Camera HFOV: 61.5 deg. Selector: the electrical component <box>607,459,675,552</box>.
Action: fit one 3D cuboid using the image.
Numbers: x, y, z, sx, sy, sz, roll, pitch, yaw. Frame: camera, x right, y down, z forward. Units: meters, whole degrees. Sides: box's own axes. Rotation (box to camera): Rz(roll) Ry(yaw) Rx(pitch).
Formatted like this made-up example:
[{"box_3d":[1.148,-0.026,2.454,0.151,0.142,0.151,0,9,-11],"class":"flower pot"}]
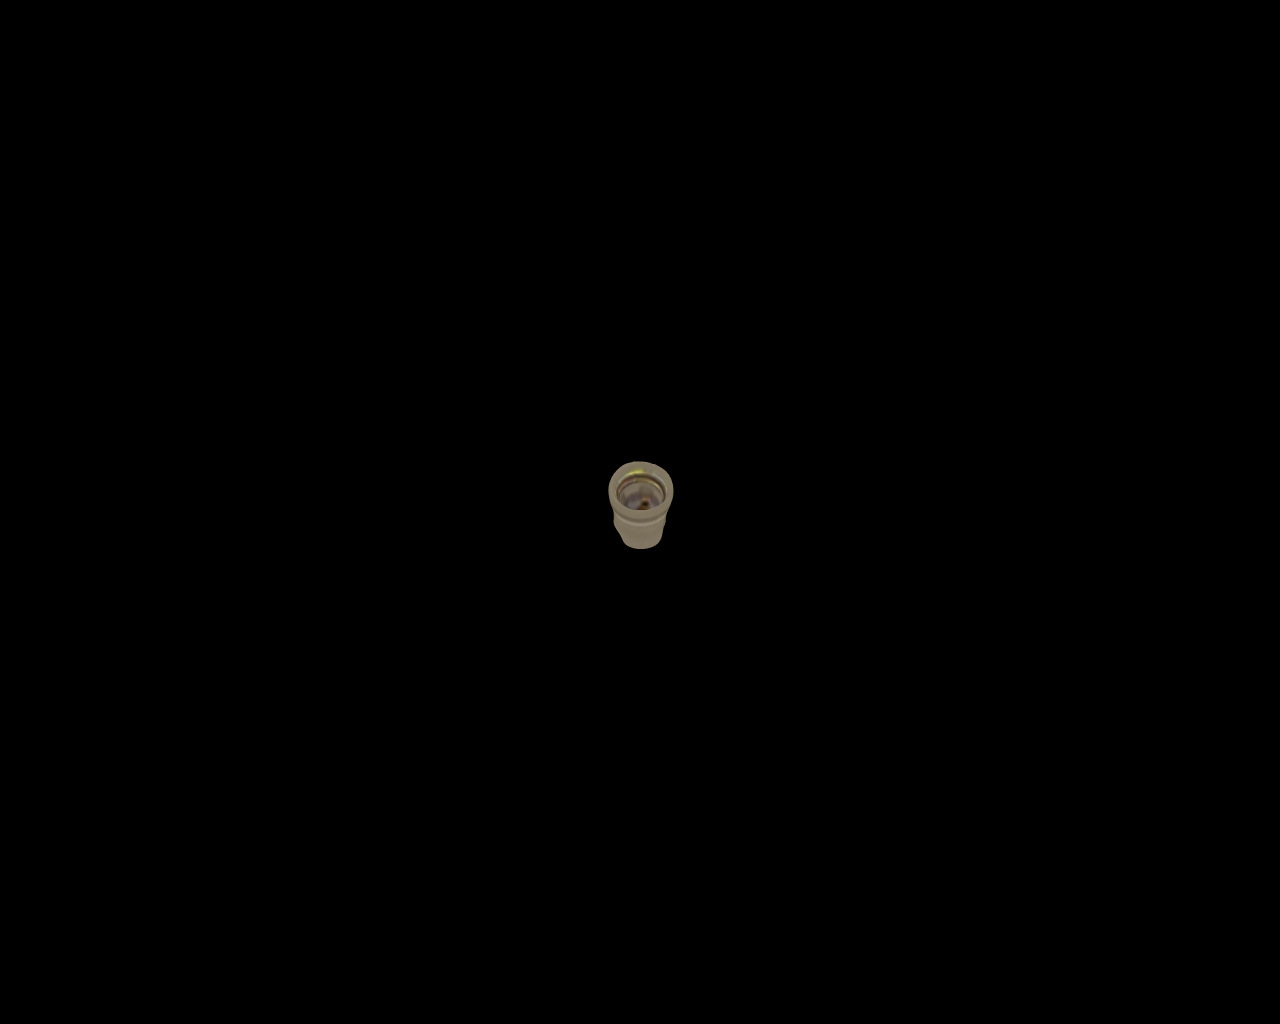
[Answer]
[{"box_3d":[0.001,-0.003,0.650,0.040,0.040,0.046,0,-36,0],"class":"electrical component"}]
